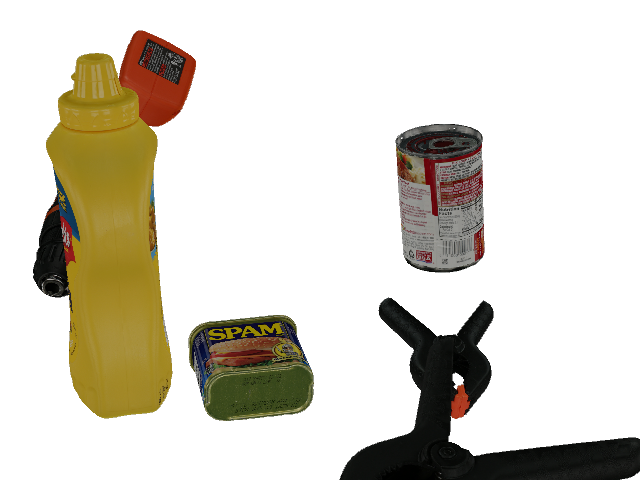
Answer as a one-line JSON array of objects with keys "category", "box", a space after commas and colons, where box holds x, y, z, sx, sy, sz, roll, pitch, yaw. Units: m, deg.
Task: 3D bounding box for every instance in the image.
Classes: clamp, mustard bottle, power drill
[{"category": "clamp", "box": [0.073, 0.136, 0.661, 0.209, 0.036, 0.165, -24, 38, -31]}, {"category": "clamp", "box": [0.135, 0.109, 1.065, 0.120, 0.039, 0.171, -8, 36, -9]}, {"category": "mustard bottle", "box": [-0.115, -0.006, 0.580, 0.058, 0.192, 0.096, -5, 26, -12]}, {"category": "power drill", "box": [-0.171, -0.064, 0.864, 0.057, 0.188, 0.184, 26, 32, -18]}]

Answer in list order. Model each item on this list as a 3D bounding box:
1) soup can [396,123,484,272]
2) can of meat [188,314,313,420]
[{"category": "soup can", "box": [0.097, -0.034, 0.851, 0.068, 0.102, 0.068, -5, 25, 2]}, {"category": "can of meat", "box": [-0.062, 0.114, 0.953, 0.102, 0.057, 0.084, -5, 27, -13]}]
